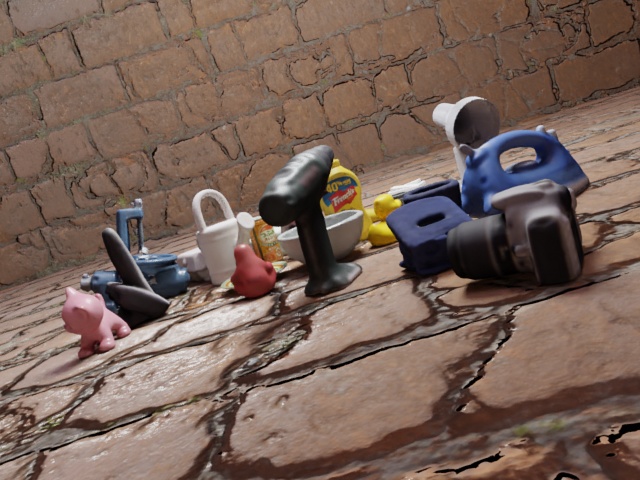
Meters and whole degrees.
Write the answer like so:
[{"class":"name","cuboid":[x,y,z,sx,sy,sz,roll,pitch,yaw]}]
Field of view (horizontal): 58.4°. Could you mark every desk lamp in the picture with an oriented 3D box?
[{"class":"desk lamp","cuboid":[0.335,-0.221,1.331,0.118,0.213,0.203,-20,9,-10]}]

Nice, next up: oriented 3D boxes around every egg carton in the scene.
[{"class":"egg carton","cuboid":[-0.264,0.052,1.321,0.107,0.069,0.149,-25,11,-37]}]

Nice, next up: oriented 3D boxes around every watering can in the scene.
[{"class":"watering can","cuboid":[-0.200,-0.014,1.192,0.172,0.194,0.101,-15,10,20]}]

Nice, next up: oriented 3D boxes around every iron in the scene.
[{"class":"iron","cuboid":[0.341,-0.122,0.956,0.259,0.141,0.118,-22,10,-22]}]

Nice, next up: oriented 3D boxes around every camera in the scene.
[{"class":"camera","cuboid":[0.219,-0.011,0.651,0.136,0.101,0.143,-13,10,28]}]

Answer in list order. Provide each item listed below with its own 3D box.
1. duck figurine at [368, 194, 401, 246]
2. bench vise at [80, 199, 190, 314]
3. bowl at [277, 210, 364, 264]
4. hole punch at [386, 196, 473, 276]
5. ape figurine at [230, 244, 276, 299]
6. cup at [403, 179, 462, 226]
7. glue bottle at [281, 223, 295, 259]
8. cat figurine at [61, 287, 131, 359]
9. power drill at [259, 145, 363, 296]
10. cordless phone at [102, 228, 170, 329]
[{"class":"duck figurine","cuboid":[0.124,-0.041,1.071,0.077,0.086,0.105,-8,13,46]},{"class":"bench vise","cuboid":[-0.398,0.037,1.188,0.208,0.220,0.121,-23,10,-27]},{"class":"bowl","cuboid":[0.010,0.004,1.058,0.167,0.075,0.167,-17,9,3]},{"class":"hole punch","cuboid":[0.159,-0.010,0.794,0.109,0.091,0.101,-20,9,-11]},{"class":"ape figurine","cuboid":[-0.118,0.050,0.976,0.078,0.092,0.076,-18,9,-1]},{"class":"cup","cuboid":[0.182,-0.040,0.920,0.092,0.095,0.117,-21,10,-17]},{"class":"glue bottle","cuboid":[-0.056,-0.049,1.191,0.078,0.173,0.037,-13,10,26]},{"class":"cat figurine","cuboid":[-0.377,0.125,0.943,0.067,0.118,0.128,-18,9,3]},{"class":"power drill","cuboid":[-0.007,-0.032,0.875,0.075,0.208,0.230,-14,10,25]},{"class":"cordless phone","cuboid":[-0.363,0.063,1.075,0.094,0.185,0.147,-23,11,-31]}]
